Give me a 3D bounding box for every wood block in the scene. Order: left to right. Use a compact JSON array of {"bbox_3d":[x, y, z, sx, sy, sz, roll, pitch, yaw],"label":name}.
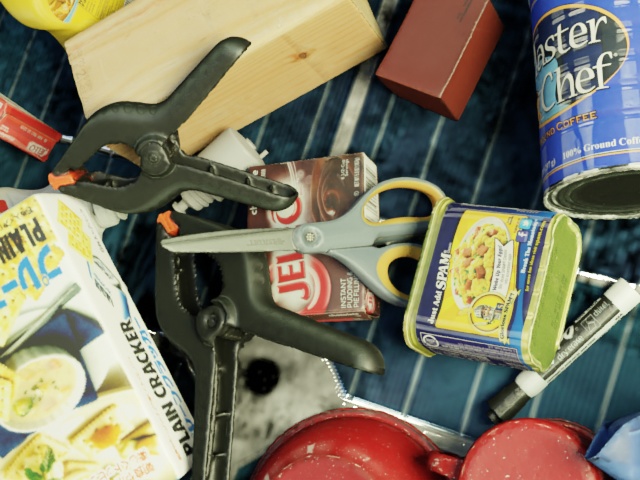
[{"bbox_3d":[-0.069,-0.142,0.779,0.206,0.090,0.090,-26,67,14],"label":"wood block"}]

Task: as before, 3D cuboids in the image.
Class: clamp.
[{"bbox_3d":[-0.100,-0.054,0.730,0.172,0.039,0.120,-21,100,20],"label":"clamp"},{"bbox_3d":[-0.065,0.067,0.714,0.165,0.036,0.210,-49,54,15],"label":"clamp"}]

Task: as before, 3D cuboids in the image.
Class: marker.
[{"bbox_3d":[0.151,0.072,0.670,0.121,0.020,0.020,-44,64,7],"label":"marker"}]

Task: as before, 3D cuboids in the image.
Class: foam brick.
[{"bbox_3d":[0.084,-0.131,0.735,0.053,0.051,0.078,27,88,25],"label":"foam brick"}]

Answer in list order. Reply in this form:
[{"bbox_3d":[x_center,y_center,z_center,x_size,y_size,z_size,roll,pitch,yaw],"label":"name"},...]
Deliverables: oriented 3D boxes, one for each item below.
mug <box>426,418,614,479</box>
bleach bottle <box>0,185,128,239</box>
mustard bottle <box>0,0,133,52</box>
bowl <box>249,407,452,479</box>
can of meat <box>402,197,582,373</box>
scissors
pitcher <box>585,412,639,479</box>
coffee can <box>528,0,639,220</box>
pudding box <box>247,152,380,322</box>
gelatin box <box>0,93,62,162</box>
[{"bbox_3d":[0.118,0.145,0.630,0.117,0.081,0.093,15,83,25],"label":"mug"},{"bbox_3d":[-0.269,0.001,0.841,0.251,0.068,0.102,-18,64,14],"label":"bleach bottle"},{"bbox_3d":[-0.193,-0.198,0.789,0.058,0.191,0.096,8,79,23],"label":"mustard bottle"},{"bbox_3d":[0.010,0.185,0.679,0.162,0.055,0.162,-6,73,21],"label":"bowl"},{"bbox_3d":[0.109,0.028,0.669,0.084,0.057,0.102,7,74,34],"label":"can of meat"},{"bbox_3d":[0.005,0.015,0.683,0.201,0.016,0.096,-20,87,-27],"label":"scissors"},{"bbox_3d":[0.244,0.195,0.548,0.149,0.144,0.243,-17,74,31],"label":"pitcher"},{"bbox_3d":[0.184,-0.093,0.654,0.103,0.102,0.140,-7,74,21],"label":"coffee can"},{"bbox_3d":[-0.005,0.001,0.743,0.090,0.039,0.113,-5,74,22],"label":"pudding box"},{"bbox_3d":[-0.263,-0.104,0.859,0.089,0.073,0.030,34,89,26],"label":"gelatin box"}]
